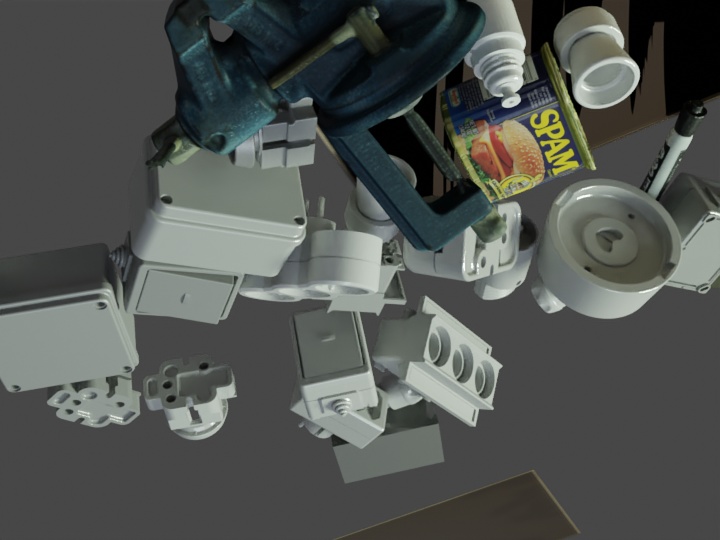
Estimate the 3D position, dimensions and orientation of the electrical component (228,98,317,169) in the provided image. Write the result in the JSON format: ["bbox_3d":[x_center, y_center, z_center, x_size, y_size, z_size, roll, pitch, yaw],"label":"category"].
[{"bbox_3d":[-0.062,-0.095,0.726,0.055,0.048,0.066,-11,144,-15],"label":"electrical component"}]

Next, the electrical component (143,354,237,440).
[{"bbox_3d":[-0.150,0.115,0.965,0.078,0.058,0.057,-9,140,-5],"label":"electrical component"}]

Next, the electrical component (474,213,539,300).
[{"bbox_3d":[0.119,-0.007,0.893,0.043,0.043,0.081,-5,143,-10],"label":"electrical component"}]

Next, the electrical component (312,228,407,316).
[{"bbox_3d":[0.000,0.000,0.870,0.081,0.042,0.063,3,137,-21],"label":"electrical component"}]

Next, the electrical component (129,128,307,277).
[{"bbox_3d":[-0.099,-0.047,0.750,0.113,0.078,0.057,8,141,-25],"label":"electrical component"}]

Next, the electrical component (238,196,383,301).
[{"bbox_3d":[-0.038,-0.019,0.808,0.052,0.073,0.138,13,167,-40],"label":"electrical component"}]

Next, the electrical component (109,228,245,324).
[{"bbox_3d":[-0.141,0.000,0.812,0.096,0.061,0.061,5,140,-22],"label":"electrical component"}]

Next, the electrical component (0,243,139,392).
[{"bbox_3d":[-0.238,0.038,0.839,0.109,0.056,0.108,-9,143,-4],"label":"electrical component"}]

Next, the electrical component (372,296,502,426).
[{"bbox_3d":[0.069,0.084,0.975,0.063,0.078,0.121,-2,154,38],"label":"electrical component"}]

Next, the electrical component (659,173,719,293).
[{"bbox_3d":[0.278,-0.037,0.890,0.062,0.061,0.096,10,130,-27],"label":"electrical component"}]

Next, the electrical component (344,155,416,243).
[{"bbox_3d":[0.014,-0.052,0.803,0.045,0.045,0.055,0,142,-15],"label":"electrical component"}]

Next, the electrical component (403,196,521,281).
[{"bbox_3d":[0.075,-0.026,0.814,0.059,0.053,0.095,10,-168,32],"label":"electrical component"}]

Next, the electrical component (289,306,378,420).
[{"bbox_3d":[-0.023,0.080,0.922,0.062,0.096,0.061,-12,140,-1],"label":"electrical component"}]

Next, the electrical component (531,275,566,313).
[{"bbox_3d":[0.183,0.010,0.942,0.061,0.035,0.035,-32,139,21],"label":"electrical component"}]

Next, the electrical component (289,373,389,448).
[{"bbox_3d":[-0.029,0.133,1.010,0.083,0.047,0.076,32,129,-18],"label":"electrical component"}]

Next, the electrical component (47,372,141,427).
[{"bbox_3d":[-0.226,0.093,0.913,0.078,0.057,0.058,24,130,-38],"label":"electrical component"}]

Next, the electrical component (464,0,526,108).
[{"bbox_3d":[0.086,-0.140,0.687,0.040,0.078,0.040,-11,157,-5],"label":"electrical component"}]

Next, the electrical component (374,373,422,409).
[{"bbox_3d":[0.029,0.119,1.039,0.061,0.035,0.035,-22,142,17],"label":"electrical component"}]

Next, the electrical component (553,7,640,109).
[{"bbox_3d":[0.156,-0.142,0.717,0.045,0.055,0.045,-8,143,-6],"label":"electrical component"}]

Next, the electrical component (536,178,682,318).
[{"bbox_3d":[0.193,-0.012,0.859,0.108,0.108,0.060,-3,148,-12],"label":"electrical component"}]
